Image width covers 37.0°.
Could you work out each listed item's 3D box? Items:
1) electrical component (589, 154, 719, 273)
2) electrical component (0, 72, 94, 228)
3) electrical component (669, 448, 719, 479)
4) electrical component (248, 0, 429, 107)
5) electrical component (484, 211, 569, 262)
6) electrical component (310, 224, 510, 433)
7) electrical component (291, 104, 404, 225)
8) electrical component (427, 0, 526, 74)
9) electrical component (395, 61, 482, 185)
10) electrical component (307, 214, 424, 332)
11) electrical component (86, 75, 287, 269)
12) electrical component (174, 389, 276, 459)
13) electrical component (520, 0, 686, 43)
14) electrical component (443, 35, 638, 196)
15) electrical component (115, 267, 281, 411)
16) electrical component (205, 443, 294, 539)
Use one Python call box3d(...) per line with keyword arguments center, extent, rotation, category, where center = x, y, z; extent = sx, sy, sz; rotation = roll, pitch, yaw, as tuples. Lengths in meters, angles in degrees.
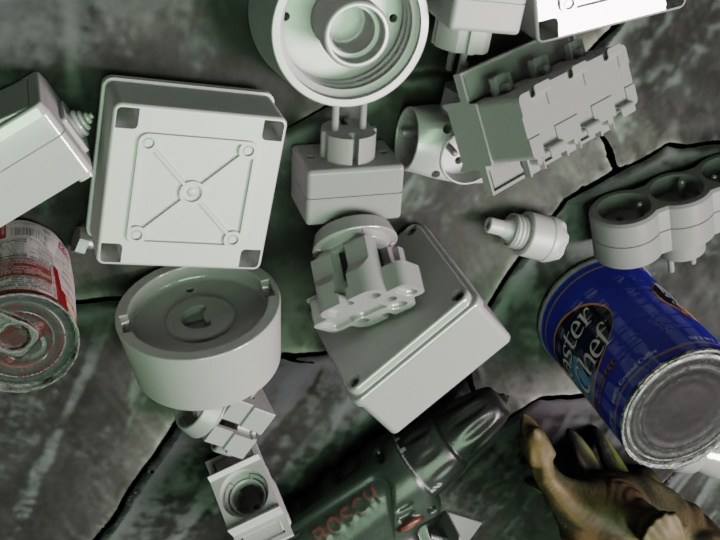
box3d(center=(0.243, -0.031, 0.817), extent=(0.138, 0.052, 0.073), rotation=(-20, 123, -7), category="electrical component")
box3d(center=(-0.205, -0.074, 0.638), extent=(0.096, 0.061, 0.061), rotation=(-31, 123, 0), category="electrical component")
box3d(center=(0.295, 0.158, 0.946), extent=(0.055, 0.045, 0.045), rotation=(13, 113, -24), category="electrical component")
box3d(center=(-0.010, -0.152, 0.659), extent=(0.108, 0.060, 0.108), rotation=(-8, 121, -14), category="electrical component")
box3d(center=(0.120, -0.027, 0.789), extent=(0.061, 0.035, 0.035), rotation=(12, 114, -21), category="electrical component")
box3d(center=(0.032, 0.039, 0.753), extent=(0.109, 0.108, 0.056), rotation=(-40, 125, 6), category="electrical component")
box3d(center=(-0.008, -0.076, 0.711), extent=(0.066, 0.047, 0.076), rotation=(-5, 120, -16), category="electrical component")
box3d(center=(0.066, -0.159, 0.677), extent=(0.047, 0.065, 0.076), rotation=(0, 118, -19), category="electrical component")
box3d(center=(0.071, -0.102, 0.724), extent=(0.077, 0.044, 0.079), rotation=(3, 117, -20), category="electrical component")
box3d(center=(0.000, 0.000, 0.708), extent=(0.078, 0.057, 0.058), rotation=(-26, 154, 30), category="electrical component")
box3d(center=(-0.111, -0.060, 0.678), extent=(0.109, 0.056, 0.108), rotation=(2, 118, -22), category="electrical component")
box3d(center=(-0.101, 0.103, 0.784), extent=(0.055, 0.048, 0.066), rotation=(26, 108, -37), category="electrical component")
box3d(center=(0.146, -0.211, 0.680), extent=(0.109, 0.056, 0.108), rotation=(-16, 122, -10), category="electrical component")
box3d(center=(0.120, -0.106, 0.689), extent=(0.121, 0.063, 0.078), rotation=(-30, 109, -38), category="electrical component")
box3d(center=(-0.104, 0.047, 0.716), extent=(0.108, 0.108, 0.060), rotation=(-13, 127, -11), category="electrical component")
box3d(center=(-0.081, 0.176, 0.815), extent=(0.042, 0.081, 0.063), rotation=(-25, 152, -3), category="electrical component")
